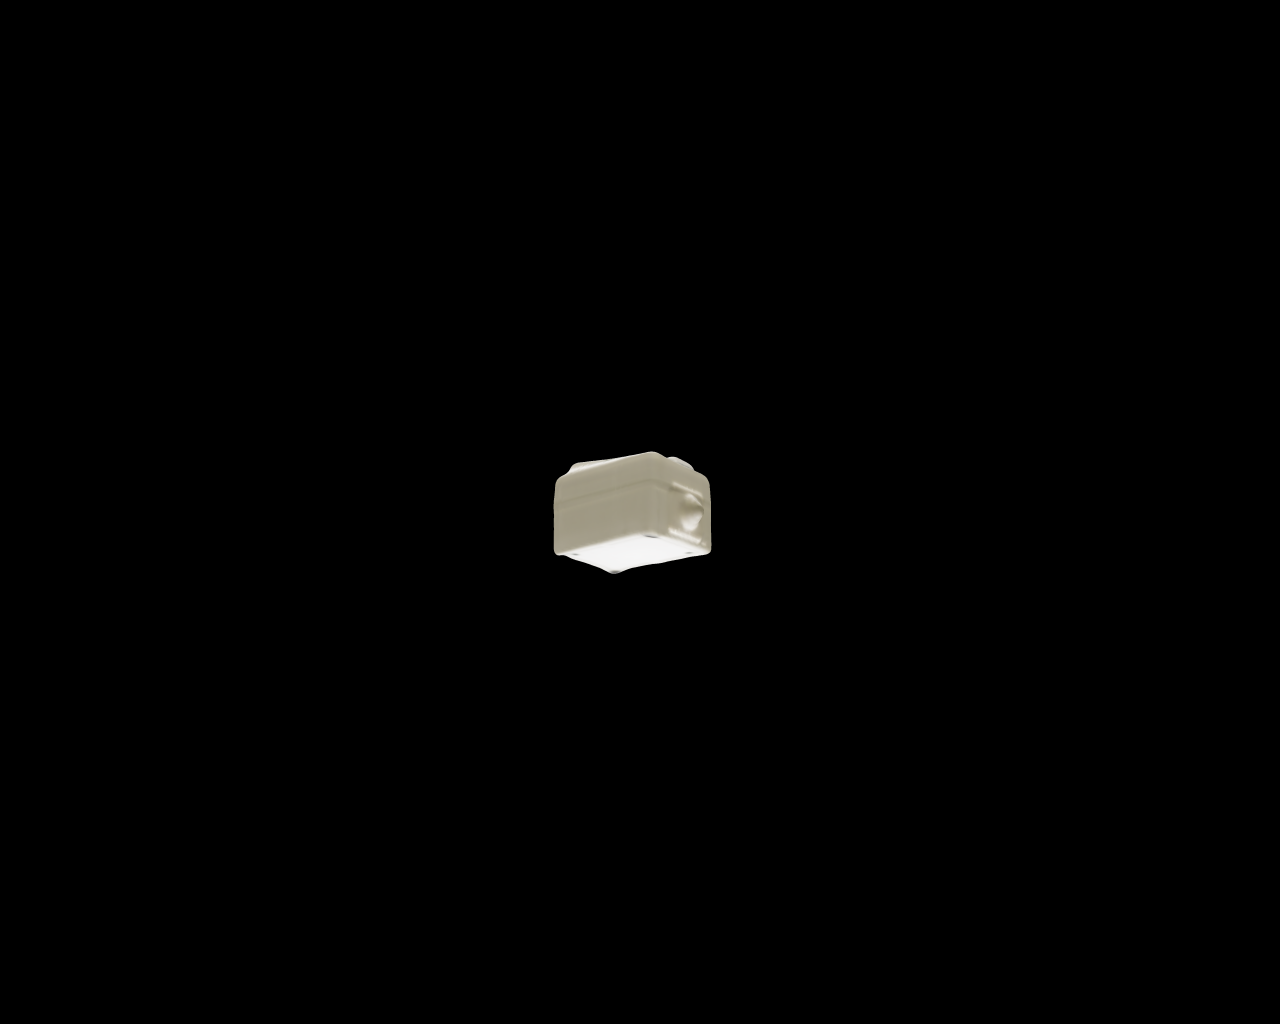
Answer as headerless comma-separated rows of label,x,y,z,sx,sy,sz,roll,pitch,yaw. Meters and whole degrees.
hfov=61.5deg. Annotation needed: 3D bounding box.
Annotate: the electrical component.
electrical component,0.001,-0.003,0.650,0.096,0.061,0.061,-13,-22,36
